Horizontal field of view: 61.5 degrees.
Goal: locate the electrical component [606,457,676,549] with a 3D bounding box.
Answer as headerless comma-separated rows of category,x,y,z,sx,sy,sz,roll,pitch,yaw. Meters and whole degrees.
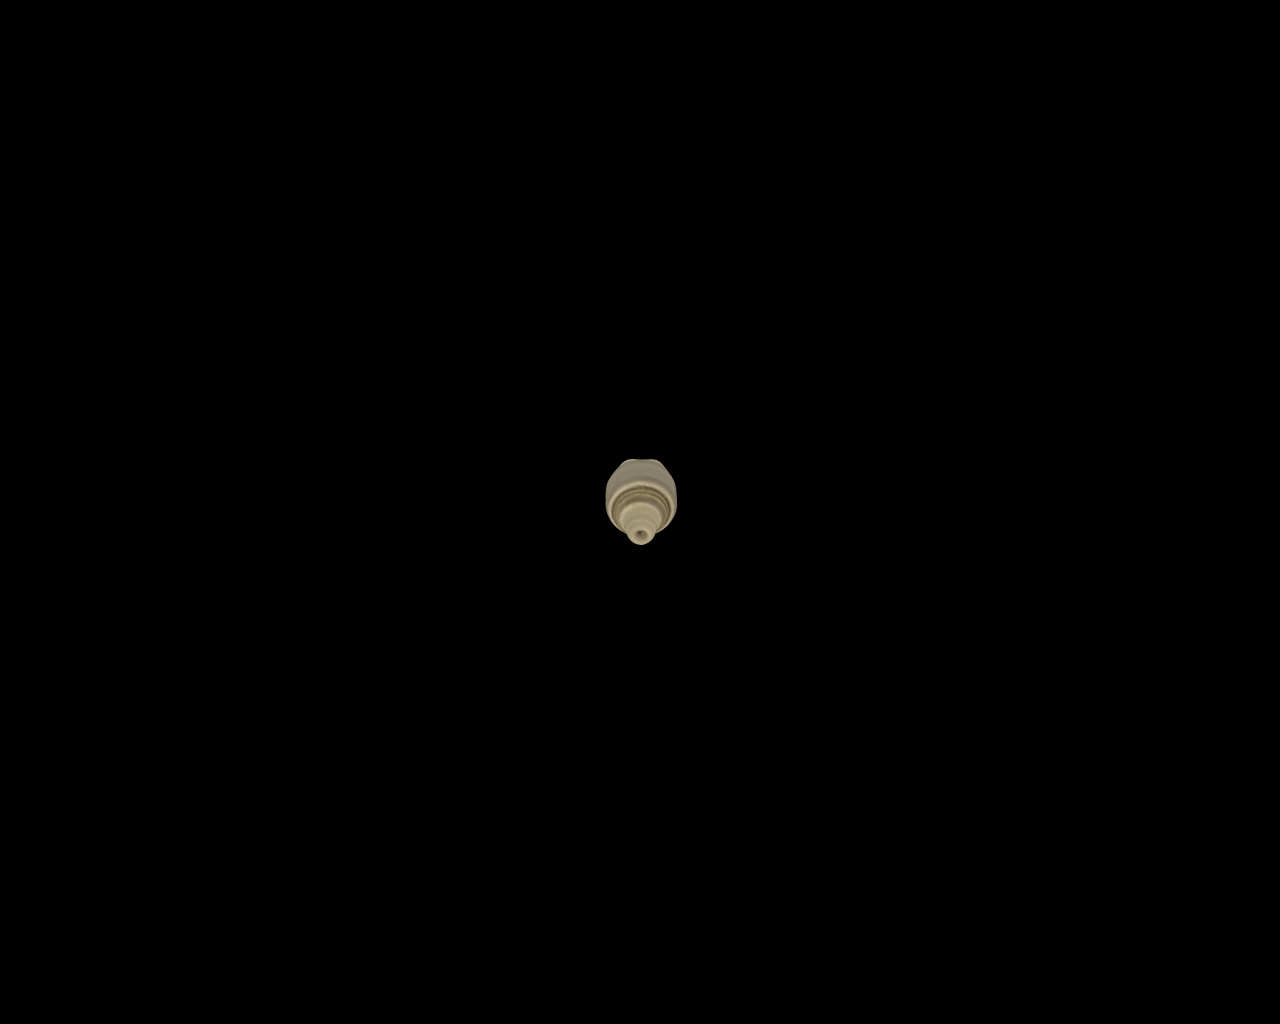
electrical component,0.001,-0.003,0.650,0.043,0.043,0.062,0,34,0
